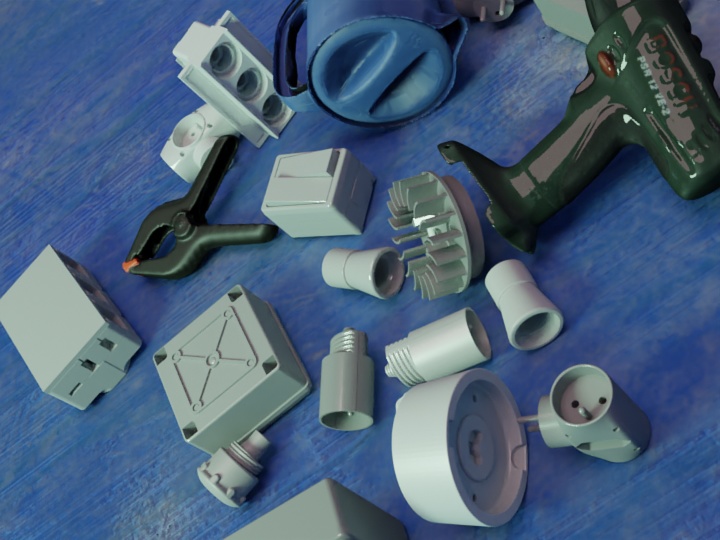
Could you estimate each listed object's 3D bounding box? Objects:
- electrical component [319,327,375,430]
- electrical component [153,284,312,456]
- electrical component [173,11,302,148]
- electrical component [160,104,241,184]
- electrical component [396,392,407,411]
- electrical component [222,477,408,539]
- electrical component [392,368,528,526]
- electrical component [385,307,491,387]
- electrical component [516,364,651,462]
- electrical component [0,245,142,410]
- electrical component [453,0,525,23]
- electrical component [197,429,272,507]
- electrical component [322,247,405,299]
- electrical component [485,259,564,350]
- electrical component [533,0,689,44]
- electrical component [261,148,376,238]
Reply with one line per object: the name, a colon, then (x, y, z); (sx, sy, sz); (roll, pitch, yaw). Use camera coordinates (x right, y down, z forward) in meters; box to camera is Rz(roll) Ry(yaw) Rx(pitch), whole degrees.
electrical component: (-0.010, 0.084, 0.872); (0.043, 0.043, 0.081); (-15, 56, 27)
electrical component: (-0.111, 0.088, 0.931); (0.109, 0.056, 0.108); (-39, 48, 9)
electrical component: (-0.121, -0.188, 1.058); (0.063, 0.121, 0.078); (31, 83, 45)
electrical component: (-0.154, -0.121, 1.093); (0.077, 0.044, 0.079); (-45, 49, 3)
electrical component: (0.050, 0.122, 0.815); (0.035, 0.035, 0.061); (-29, 53, 17)
electrical component: (-0.030, 0.211, 0.767); (0.109, 0.109, 0.056); (-33, 47, 14)
electrical component: (0.065, 0.126, 0.756); (0.060, 0.108, 0.108); (-13, 57, 36)
electrical component: (0.056, 0.064, 0.838); (0.081, 0.043, 0.043); (-25, 52, 20)
electrical component: (0.147, 0.100, 0.731); (0.079, 0.077, 0.043); (-13, 57, 29)
electrical component: (-0.290, 0.057, 1.069); (0.089, 0.062, 0.150); (-48, 48, 1)
electrical component: (0.122, -0.252, 0.975); (0.077, 0.044, 0.079); (-15, 43, 27)
electrical component: (-0.100, 0.161, 0.889); (0.062, 0.048, 0.048); (-48, 47, -8)
electrical component: (0.000, 0.000, 0.918); (0.065, 0.044, 0.044); (6, 68, 42)
electrical component: (0.122, 0.023, 0.820); (0.044, 0.044, 0.065); (-36, 44, 12)
electrical component: (0.207, -0.230, 0.900); (0.078, 0.057, 0.113); (-51, 48, -1)
electrical component: (-0.045, -0.070, 0.976); (0.096, 0.061, 0.061); (-2, 63, 34)
